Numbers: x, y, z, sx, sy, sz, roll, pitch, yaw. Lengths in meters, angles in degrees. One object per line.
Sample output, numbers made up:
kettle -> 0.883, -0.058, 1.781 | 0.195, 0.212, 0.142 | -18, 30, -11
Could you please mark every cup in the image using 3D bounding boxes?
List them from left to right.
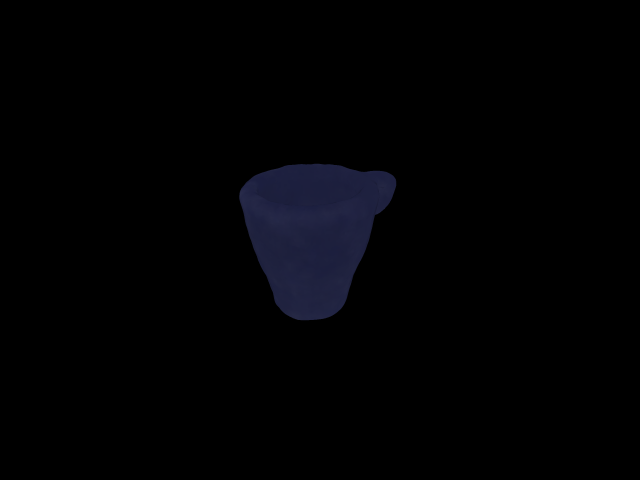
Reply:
cup -> 0.004, 0.001, 0.400 | 0.118, 0.095, 0.091 | -18, 32, -31
